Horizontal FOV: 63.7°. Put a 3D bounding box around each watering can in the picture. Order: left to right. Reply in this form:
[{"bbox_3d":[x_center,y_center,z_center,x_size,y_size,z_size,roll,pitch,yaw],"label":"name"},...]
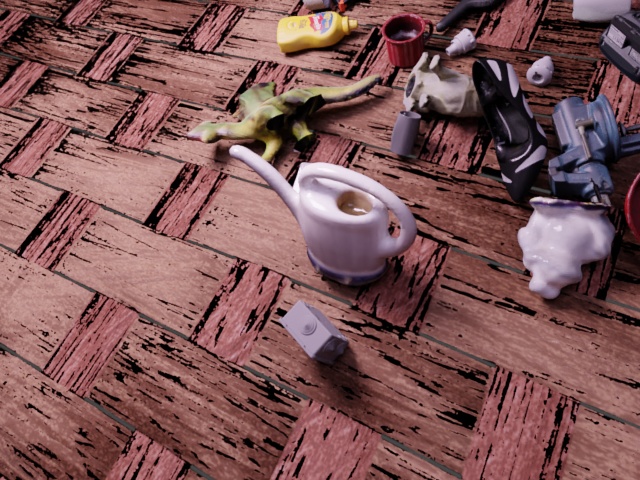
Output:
[{"bbox_3d":[0.003,-0.044,0.876,0.350,0.219,0.106,21,50,26],"label":"watering can"}]

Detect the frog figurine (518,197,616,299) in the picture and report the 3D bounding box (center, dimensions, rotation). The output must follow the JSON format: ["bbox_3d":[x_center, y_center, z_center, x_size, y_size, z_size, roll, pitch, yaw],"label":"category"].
[{"bbox_3d":[0.389,0.013,0.822,0.137,0.123,0.158,6,98,9],"label":"frog figurine"}]

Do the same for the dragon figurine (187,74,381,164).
[{"bbox_3d":[-0.091,-0.298,1.124,0.413,0.119,0.247,-31,49,-15],"label":"dragon figurine"}]
